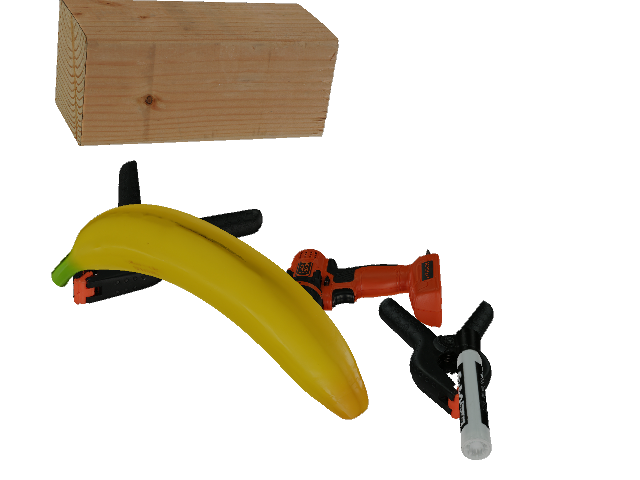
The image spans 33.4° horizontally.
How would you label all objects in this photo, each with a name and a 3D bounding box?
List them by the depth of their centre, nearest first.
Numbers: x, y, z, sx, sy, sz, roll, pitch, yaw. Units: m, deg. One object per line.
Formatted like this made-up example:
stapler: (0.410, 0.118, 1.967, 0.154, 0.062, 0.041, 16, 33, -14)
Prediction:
banana: (-0.056, 0.026, 0.566, 0.198, 0.070, 0.037, 24, 37, 19)
marker: (0.101, 0.098, 0.714, 0.020, 0.020, 0.121, 0, 32, 5)
wood block: (-0.101, -0.138, 0.866, 0.205, 0.091, 0.090, -5, 33, -25)
clamp: (-0.178, -0.008, 1.033, 0.165, 0.036, 0.209, 25, 39, 23)
clamp: (0.135, 0.109, 1.065, 0.120, 0.039, 0.171, -8, 36, -9)
power drill: (0.046, 0.064, 1.234, 0.187, 0.057, 0.184, 1, 28, 6)
